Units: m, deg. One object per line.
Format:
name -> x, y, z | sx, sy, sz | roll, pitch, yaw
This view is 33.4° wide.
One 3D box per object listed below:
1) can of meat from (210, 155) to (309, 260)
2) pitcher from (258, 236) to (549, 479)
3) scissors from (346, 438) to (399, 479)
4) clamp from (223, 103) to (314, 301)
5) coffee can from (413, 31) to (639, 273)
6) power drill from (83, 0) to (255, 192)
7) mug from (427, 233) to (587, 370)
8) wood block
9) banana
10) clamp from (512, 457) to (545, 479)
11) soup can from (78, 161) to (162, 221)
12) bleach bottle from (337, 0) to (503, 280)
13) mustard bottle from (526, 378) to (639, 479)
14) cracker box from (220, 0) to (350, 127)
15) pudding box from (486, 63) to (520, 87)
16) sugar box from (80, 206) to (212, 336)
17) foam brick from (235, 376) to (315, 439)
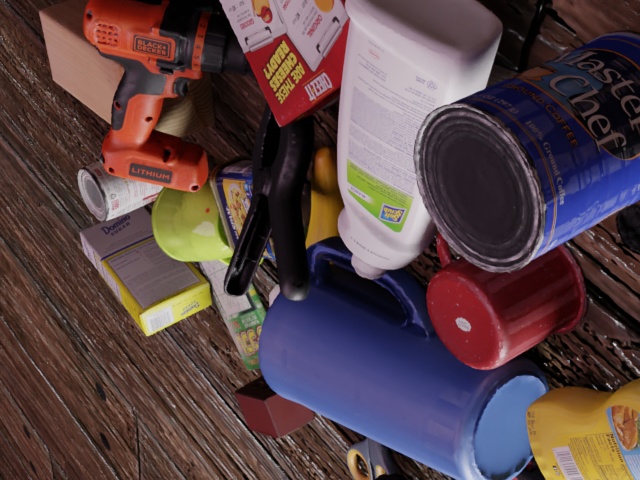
can of meat -> -0.056, -0.031, 1.058 | 0.084, 0.057, 0.102 | 9, 120, 54
pitcher -> 0.067, 0.104, 0.897 | 0.243, 0.145, 0.149 | 21, 169, 47
scissors -> 0.048, 0.197, 1.109 | 0.096, 0.016, 0.202 | 16, 125, 54
clamp -> -0.034, -0.043, 0.930 | 0.165, 0.036, 0.210 | 13, 93, 66
coffee can -> 0.141, -0.054, 0.632 | 0.103, 0.140, 0.103 | 38, 142, 38
power drill -> -0.132, -0.134, 1.001 | 0.184, 0.057, 0.188 | 13, 132, -2
mug -> 0.127, 0.033, 0.783 | 0.117, 0.081, 0.093 | 62, 151, 5
wood block -> -0.209, -0.188, 1.150 | 0.206, 0.090, 0.091 | 36, 140, 40
banana -> 0.000, -0.002, 0.978 | 0.037, 0.069, 0.198 | 22, 120, 15
clamp -> 0.213, 0.246, 0.855 | 0.171, 0.039, 0.120 | 57, 150, 13
soup can -> -0.223, -0.071, 1.250 | 0.069, 0.102, 0.068 | 39, 143, 38
bleach bottle -> 0.051, -0.065, 0.762 | 0.103, 0.068, 0.251 | 36, 142, 19
mustard bottle -> 0.227, 0.142, 0.731 | 0.096, 0.058, 0.192 | 64, 151, 0
cracker box -> -0.019, -0.217, 0.838 | 0.214, 0.072, 0.164 | 64, 152, -1
pudding box -> 0.119, -0.078, 0.757 | 0.114, 0.039, 0.090 | 31, 137, 42
sugar box -> -0.217, 0.034, 1.320 | 0.176, 0.093, 0.048 | 44, 150, 41
foam brick -> -0.053, 0.190, 1.229 | 0.078, 0.052, 0.051 | -1, 111, 58
